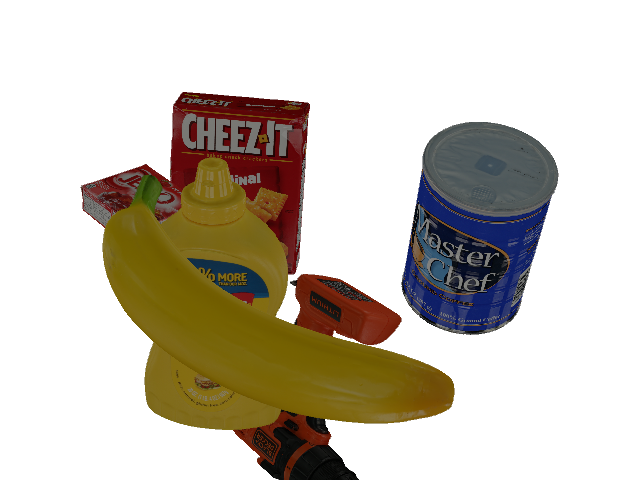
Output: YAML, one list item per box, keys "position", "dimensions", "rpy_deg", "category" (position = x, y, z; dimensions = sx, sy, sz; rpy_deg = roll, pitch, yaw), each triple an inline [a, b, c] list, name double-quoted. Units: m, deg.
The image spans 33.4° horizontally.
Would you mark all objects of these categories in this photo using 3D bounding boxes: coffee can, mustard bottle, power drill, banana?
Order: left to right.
- position: [-0.070, 0.035, 0.705]
  dimensions: [0.096, 0.192, 0.058]
  rpy_deg: [6, 30, 6]
  category: "mustard bottle"
- position: [-0.036, 0.033, 0.479]
  dimensions: [0.198, 0.069, 0.037]
  rpy_deg: [34, -24, 24]
  category: "banana"
- position: [0.004, 0.138, 0.961]
  dimensions: [0.057, 0.188, 0.185]
  rpy_deg: [11, 15, -46]
  category: "power drill"
- position: [0.124, -0.009, 0.852]
  dimensions: [0.103, 0.103, 0.140]
  rpy_deg: [2, -45, -3]
  category: "coffee can"

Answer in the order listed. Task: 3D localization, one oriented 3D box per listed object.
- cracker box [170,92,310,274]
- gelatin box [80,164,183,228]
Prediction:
- position: [-0.103, -0.069, 1.337]
  dimensions: [0.164, 0.214, 0.072]
  rpy_deg: [5, 22, 2]
  category: "cracker box"
- position: [-0.163, -0.032, 0.970]
  dimensions: [0.073, 0.030, 0.089]
  rpy_deg: [-23, 44, -37]
  category: "gelatin box"
